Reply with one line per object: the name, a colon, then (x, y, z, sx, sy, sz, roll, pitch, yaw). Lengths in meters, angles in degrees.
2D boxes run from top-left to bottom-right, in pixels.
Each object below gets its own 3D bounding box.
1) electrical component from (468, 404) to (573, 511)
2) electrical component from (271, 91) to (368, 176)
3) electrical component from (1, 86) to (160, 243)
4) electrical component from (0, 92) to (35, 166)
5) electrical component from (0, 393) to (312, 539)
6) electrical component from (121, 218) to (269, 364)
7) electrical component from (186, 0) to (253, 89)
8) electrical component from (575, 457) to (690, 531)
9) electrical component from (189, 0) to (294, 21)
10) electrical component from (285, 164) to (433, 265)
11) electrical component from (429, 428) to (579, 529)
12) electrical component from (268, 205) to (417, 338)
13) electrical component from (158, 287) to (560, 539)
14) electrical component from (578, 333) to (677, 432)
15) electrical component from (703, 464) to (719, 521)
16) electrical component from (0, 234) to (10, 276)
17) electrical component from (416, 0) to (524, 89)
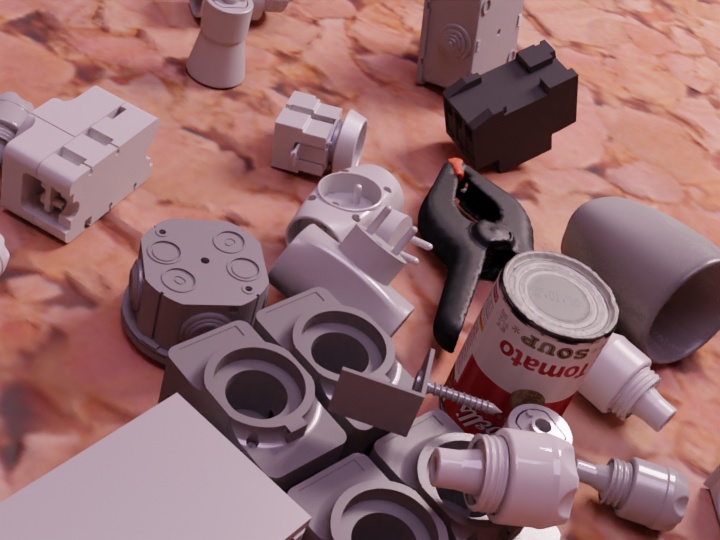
electrical component: (0.083, 0.101, 0.558, 0.044, 0.065, 0.044, 11, 42, -10)
electrical component: (-0.027, -0.091, 0.740, 0.055, 0.048, 0.066, 15, 41, 6)
electrical component: (-0.173, -0.068, 0.654, 0.056, 0.050, 0.089, 28, 42, 10)
electrical component: (-0.222, -0.080, 0.662, 0.035, 0.035, 0.061, 11, 45, -10)
electrical component: (-0.108, 0.133, 0.452, 0.089, 0.061, 0.150, 39, 44, 21)
electrical component: (-0.090, 0.012, 0.598, 0.080, 0.051, 0.080, 11, 42, -10)
electrical component: (-0.100, -0.171, 0.783, 0.044, 0.065, 0.044, 11, 42, -10)
electrical component: (0.146, 0.118, 0.587, 0.061, 0.035, 0.035, 18, 41, 2)
electrical component: (-0.092, -0.221, 0.858, 0.081, 0.043, 0.043, -3, 46, -24)
electrical component: (0.007, -0.025, 0.678, 0.079, 0.044, 0.077, 25, 41, 19)
electrical component: (0.063, 0.092, 0.482, 0.062, 0.043, 0.043, 9, 42, -10)
electrical component: (0.000, 0.000, 0.618, 0.077, 0.079, 0.044, 40, 8, 5)
electrical component: (-0.005, 0.097, 0.532, 0.105, 0.060, 0.186, -23, 56, -38)
electrical component: (0.158, 0.069, 0.639, 0.043, 0.043, 0.062, -27, 60, -40)
electrical component: (0.236, 0.131, 0.602, 0.064, 0.042, 0.081, 12, 42, -11)
electrical component: (-0.215, 0.004, 0.573, 0.035, 0.035, 0.061, 20, 43, 0)
electrical component: (0.091, -0.196, 0.861, 0.048, 0.099, 0.100, 24, 39, 24)
